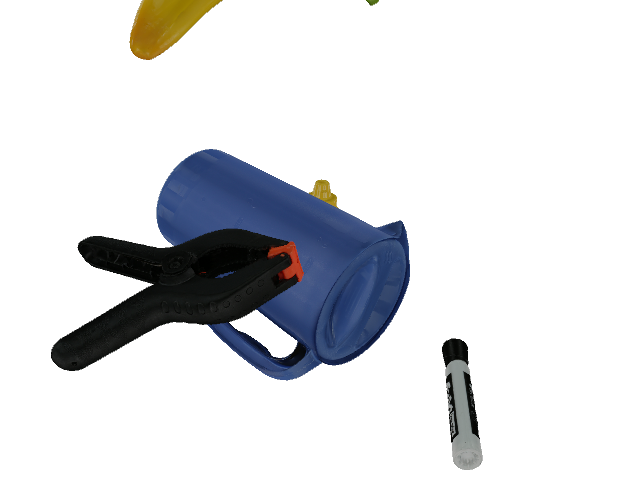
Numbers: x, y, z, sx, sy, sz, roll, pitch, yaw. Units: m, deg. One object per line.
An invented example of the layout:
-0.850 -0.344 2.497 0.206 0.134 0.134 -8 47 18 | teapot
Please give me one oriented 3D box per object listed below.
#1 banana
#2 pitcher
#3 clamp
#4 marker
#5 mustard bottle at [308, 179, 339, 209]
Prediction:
-0.044 -0.169 0.684 0.197 0.069 0.037 -22 -10 -32 | banana
-0.049 0.014 1.023 0.243 0.145 0.148 31 32 32 | pitcher
-0.099 0.036 0.714 0.172 0.120 0.039 -6 -43 17 | clamp
0.095 0.107 0.726 0.020 0.020 0.121 0 32 3 | marker
-0.002 0.010 1.430 0.096 0.192 0.058 -5 26 -18 | mustard bottle
